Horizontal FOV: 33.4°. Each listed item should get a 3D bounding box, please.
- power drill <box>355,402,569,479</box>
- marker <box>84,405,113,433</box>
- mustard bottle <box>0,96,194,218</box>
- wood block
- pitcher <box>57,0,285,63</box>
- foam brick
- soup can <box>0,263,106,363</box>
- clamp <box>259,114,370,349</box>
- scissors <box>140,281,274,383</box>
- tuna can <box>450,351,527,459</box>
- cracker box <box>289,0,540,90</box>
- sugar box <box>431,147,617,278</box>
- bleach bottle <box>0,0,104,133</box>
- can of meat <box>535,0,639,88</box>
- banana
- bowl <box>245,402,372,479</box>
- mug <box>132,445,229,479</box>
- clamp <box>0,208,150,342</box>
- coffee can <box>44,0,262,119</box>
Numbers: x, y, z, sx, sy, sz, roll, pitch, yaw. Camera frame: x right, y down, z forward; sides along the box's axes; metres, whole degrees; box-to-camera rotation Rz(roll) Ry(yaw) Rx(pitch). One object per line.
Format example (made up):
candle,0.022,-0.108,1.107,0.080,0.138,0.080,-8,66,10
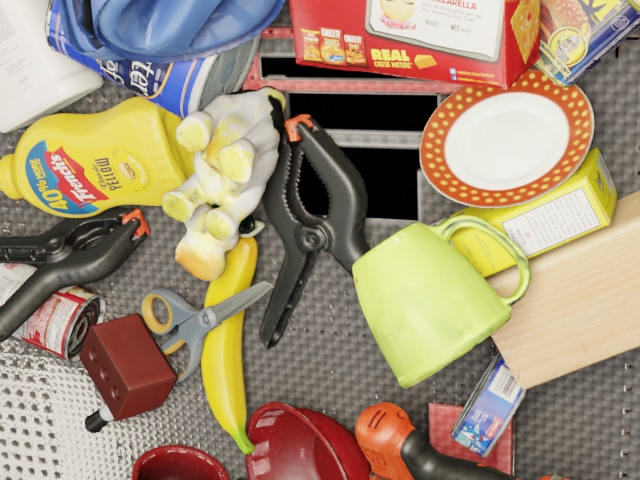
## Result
power drill,0.128,0.219,0.866,0.188,0.057,0.184,13,146,39
marker,-0.188,0.154,1.035,0.121,0.020,0.020,-37,94,27
mustard bottle,-0.207,-0.066,0.932,0.192,0.058,0.096,-8,127,19
wood block,0.229,0.024,0.801,0.206,0.090,0.091,-26,98,26
pitcher,-0.126,-0.254,0.763,0.149,0.145,0.243,-12,72,-14
foam brick,-0.176,0.116,0.976,0.078,0.051,0.053,53,136,25
soup can,-0.262,0.065,1.002,0.102,0.068,0.068,22,115,12
clamp,-0.006,0.001,0.905,0.165,0.036,0.210,-13,101,30
scissors,-0.108,0.056,0.934,0.096,0.016,0.202,57,136,18
tuna can,0.141,0.133,0.873,0.034,0.086,0.086,30,116,9
cracker box,0.058,-0.216,0.697,0.164,0.072,0.214,12,124,29
sugar box,0.137,-0.008,0.820,0.176,0.093,0.048,-23,99,25
bleach bottle,-0.287,-0.224,0.910,0.103,0.068,0.251,-22,99,28
can of meat,0.176,-0.172,0.760,0.084,0.057,0.102,-43,78,30
banana,-0.078,0.088,0.954,0.070,0.037,0.198,10,106,40
bowl,0.000,0.213,0.947,0.162,0.055,0.162,26,124,46
mug,-0.141,0.262,1.006,0.093,0.117,0.082,15,119,0
clamp,-0.234,0.024,0.949,0.171,0.120,0.039,-19,145,4
coffee can,-0.132,-0.165,0.853,0.140,0.102,0.103,29,116,8
